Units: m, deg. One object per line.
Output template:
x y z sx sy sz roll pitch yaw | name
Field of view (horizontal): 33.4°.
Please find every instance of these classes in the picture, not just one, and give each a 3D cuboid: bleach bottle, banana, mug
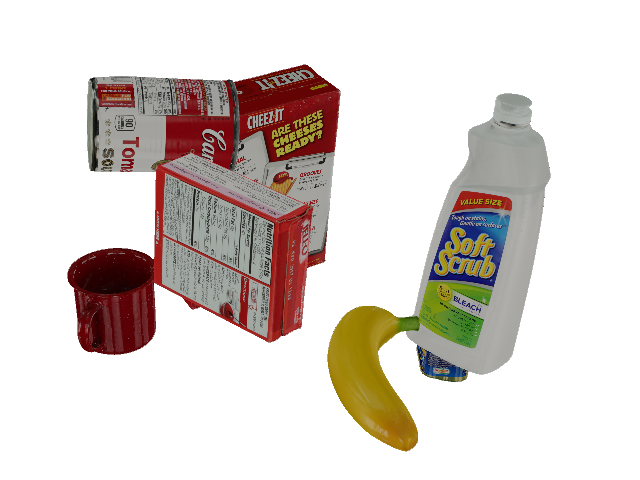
0.141 -0.010 0.936 0.103 0.251 0.067 27 36 33 | bleach bottle
0.039 0.090 0.787 0.069 0.037 0.197 2 22 5 | banana
-0.219 0.072 1.115 0.093 0.081 0.117 9 32 12 | mug

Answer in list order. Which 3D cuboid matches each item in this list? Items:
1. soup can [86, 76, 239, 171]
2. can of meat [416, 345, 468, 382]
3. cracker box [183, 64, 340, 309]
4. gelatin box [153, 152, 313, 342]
-0.114 -0.083 0.764 0.102 0.068 0.069 -1 0 -15 | soup can
0.138 0.098 1.177 0.057 0.084 0.102 5 17 0 | can of meat
-0.072 -0.053 1.061 0.164 0.214 0.072 -19 43 -27 | cracker box
-0.047 0.003 0.564 0.089 0.073 0.030 24 34 30 | gelatin box
